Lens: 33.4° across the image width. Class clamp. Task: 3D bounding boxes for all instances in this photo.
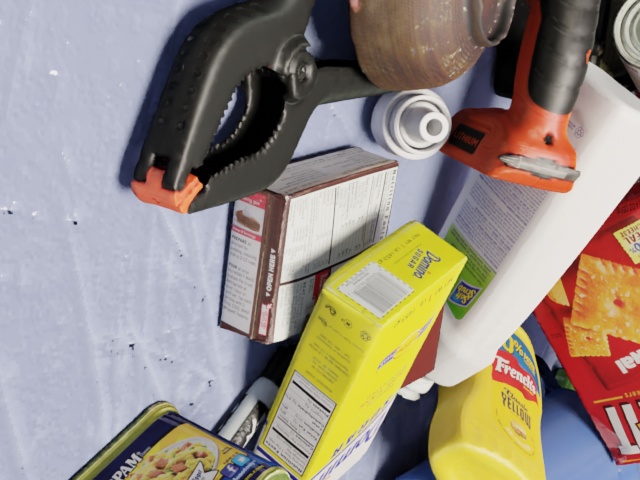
[{"bbox_3d":[-0.017,-0.084,0.539,0.209,0.036,0.164,-58,145,-25],"label":"clamp"}]

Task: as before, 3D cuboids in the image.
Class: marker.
[{"bbox_3d":[-0.047,0.108,0.612,0.121,0.020,0.020,-53,143,-25],"label":"marker"}]

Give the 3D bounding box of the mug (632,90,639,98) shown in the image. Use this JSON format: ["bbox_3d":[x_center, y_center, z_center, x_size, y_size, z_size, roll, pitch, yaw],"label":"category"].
[{"bbox_3d":[0.276,-0.102,0.865,0.081,0.093,0.117,0,109,-27],"label":"mug"}]

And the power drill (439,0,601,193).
[{"bbox_3d":[0.124,-0.132,0.623,0.057,0.184,0.188,10,104,-16],"label":"power drill"}]

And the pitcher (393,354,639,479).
[{"bbox_3d":[0.144,0.199,0.859,0.242,0.149,0.145,-11,134,-50],"label":"pitcher"}]

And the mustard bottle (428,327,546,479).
[{"bbox_3d":[0.126,0.112,0.790,0.096,0.058,0.191,42,33,-20],"label":"mustard bottle"}]

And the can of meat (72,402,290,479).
[{"bbox_3d":[-0.073,0.140,0.529,0.102,0.084,0.057,-43,138,-37],"label":"can of meat"}]

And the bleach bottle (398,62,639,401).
[{"bbox_3d":[0.119,0.001,0.713,0.068,0.103,0.251,18,116,-34],"label":"bleach bottle"}]

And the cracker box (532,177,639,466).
[{"bbox_3d":[0.256,0.061,0.820,0.072,0.164,0.213,-34,97,-41],"label":"cracker box"}]

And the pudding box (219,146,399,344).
[{"bbox_3d":[-0.004,0.001,0.602,0.113,0.039,0.090,-21,124,-53],"label":"pudding box"}]

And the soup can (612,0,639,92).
[{"bbox_3d":[0.251,-0.130,0.751,0.102,0.069,0.068,29,82,-57],"label":"soup can"}]

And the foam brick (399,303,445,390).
[{"bbox_3d":[0.045,0.049,0.686,0.051,0.053,0.078,-18,121,-52],"label":"foam brick"}]

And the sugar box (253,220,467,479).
[{"bbox_3d":[0.016,0.080,0.616,0.093,0.048,0.176,-32,150,-45],"label":"sugar box"}]
